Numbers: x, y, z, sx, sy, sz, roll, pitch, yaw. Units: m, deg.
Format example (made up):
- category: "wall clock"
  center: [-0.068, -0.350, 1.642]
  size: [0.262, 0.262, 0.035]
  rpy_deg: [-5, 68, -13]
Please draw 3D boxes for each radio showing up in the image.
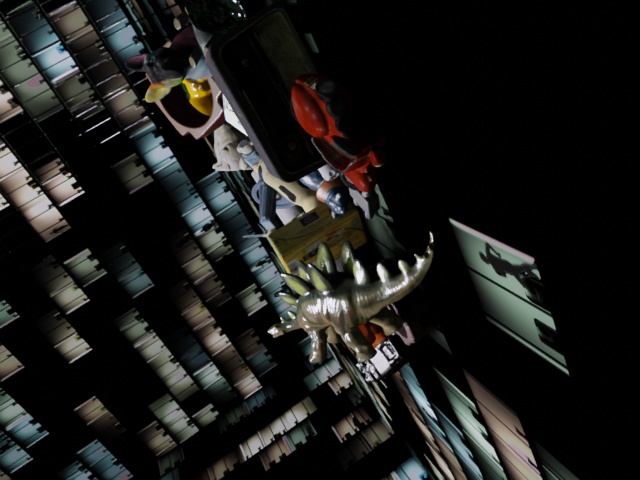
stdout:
- category: "radio"
  center: [-0.059, -0.205, 0.780]
  size: [0.229, 0.131, 0.073]
  rpy_deg: [60, 172, -16]

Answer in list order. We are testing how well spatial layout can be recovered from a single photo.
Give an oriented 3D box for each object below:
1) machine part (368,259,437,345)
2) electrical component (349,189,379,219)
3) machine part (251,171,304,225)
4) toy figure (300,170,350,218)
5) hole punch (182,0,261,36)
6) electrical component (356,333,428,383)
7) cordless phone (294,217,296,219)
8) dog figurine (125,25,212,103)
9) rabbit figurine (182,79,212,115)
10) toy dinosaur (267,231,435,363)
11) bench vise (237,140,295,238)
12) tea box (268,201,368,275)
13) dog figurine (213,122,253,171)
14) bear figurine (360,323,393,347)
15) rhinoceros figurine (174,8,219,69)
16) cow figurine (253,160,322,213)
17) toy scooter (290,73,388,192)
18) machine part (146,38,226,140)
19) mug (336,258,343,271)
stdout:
- category: "machine part"
  center: [0.148, 0.117, 1.024]
  size: [0.179, 0.056, 0.179]
  rpy_deg: [56, 171, 13]
- category: "electrical component"
  center: [0.070, -0.075, 0.887]
  size: [0.063, 0.021, 0.094]
  rpy_deg: [52, 170, 29]
- category: "machine part"
  center: [-0.107, -0.126, 1.430]
  size: [0.243, 0.079, 0.079]
  rpy_deg: [57, 170, 3]
- category: "toy figure"
  center: [0.007, -0.107, 0.996]
  size: [0.155, 0.058, 0.064]
  rpy_deg: [48, 171, 24]
- category: "hole punch"
  center: [-0.140, -0.377, 0.818]
  size: [0.116, 0.092, 0.142]
  rpy_deg: [21, 155, 17]
- category: "electrical component"
  center: [0.159, 0.238, 1.129]
  size: [0.115, 0.134, 0.058]
  rpy_deg: [-49, 65, 35]
- category: "cordless phone"
  center: [0.024, 0.015, 1.218]
  size: [0.184, 0.089, 0.147]
  rpy_deg: [53, 163, -18]
- category: "dog figurine"
  center: [-0.267, -0.357, 1.065]
  size: [0.108, 0.219, 0.192]
  rpy_deg: [65, 167, -22]
- category: "rabbit figurine"
  center: [-0.317, -0.387, 1.391]
  size: [0.162, 0.122, 0.173]
  rpy_deg: [-63, -29, -71]
- category: "toy dinosaur"
  center: [0.042, 0.104, 0.910]
  size: [0.471, 0.105, 0.198]
  rpy_deg: [-24, 107, 45]
- category: "bench vise"
  center: [-0.115, -0.119, 1.240]
  size: [0.223, 0.129, 0.240]
  rpy_deg: [58, -153, -56]
- category: "tea box"
  center: [-0.002, -0.003, 1.029]
  size: [0.068, 0.170, 0.098]
  rpy_deg: [52, 168, 41]
- category: "dog figurine"
  center: [-0.212, -0.271, 1.335]
  size: [0.173, 0.121, 0.190]
  rpy_deg: [17, 114, 53]
- category: "bear figurine"
  center: [0.129, 0.207, 1.222]
  size: [0.132, 0.120, 0.195]
  rpy_deg: [41, 163, 48]
- category: "rhinoceros figurine"
  center: [-0.182, -0.352, 0.979]
  size: [0.073, 0.112, 0.190]
  rpy_deg: [-20, 102, 49]
- category: "cow figurine"
  center: [-0.040, -0.107, 1.091]
  size: [0.195, 0.085, 0.127]
  rpy_deg: [39, -174, -19]
- category: "toy scooter"
  center: [0.033, -0.141, 0.708]
  size: [0.183, 0.075, 0.135]
  rpy_deg: [57, 171, -16]
- category: "machine part"
  center: [-0.291, -0.355, 1.249]
  size: [0.201, 0.087, 0.201]
  rpy_deg: [-32, 99, 44]
- category: "mug"
  center: [0.035, 0.077, 1.068]
  size: [0.080, 0.110, 0.107]
  rpy_deg: [52, -146, -59]
